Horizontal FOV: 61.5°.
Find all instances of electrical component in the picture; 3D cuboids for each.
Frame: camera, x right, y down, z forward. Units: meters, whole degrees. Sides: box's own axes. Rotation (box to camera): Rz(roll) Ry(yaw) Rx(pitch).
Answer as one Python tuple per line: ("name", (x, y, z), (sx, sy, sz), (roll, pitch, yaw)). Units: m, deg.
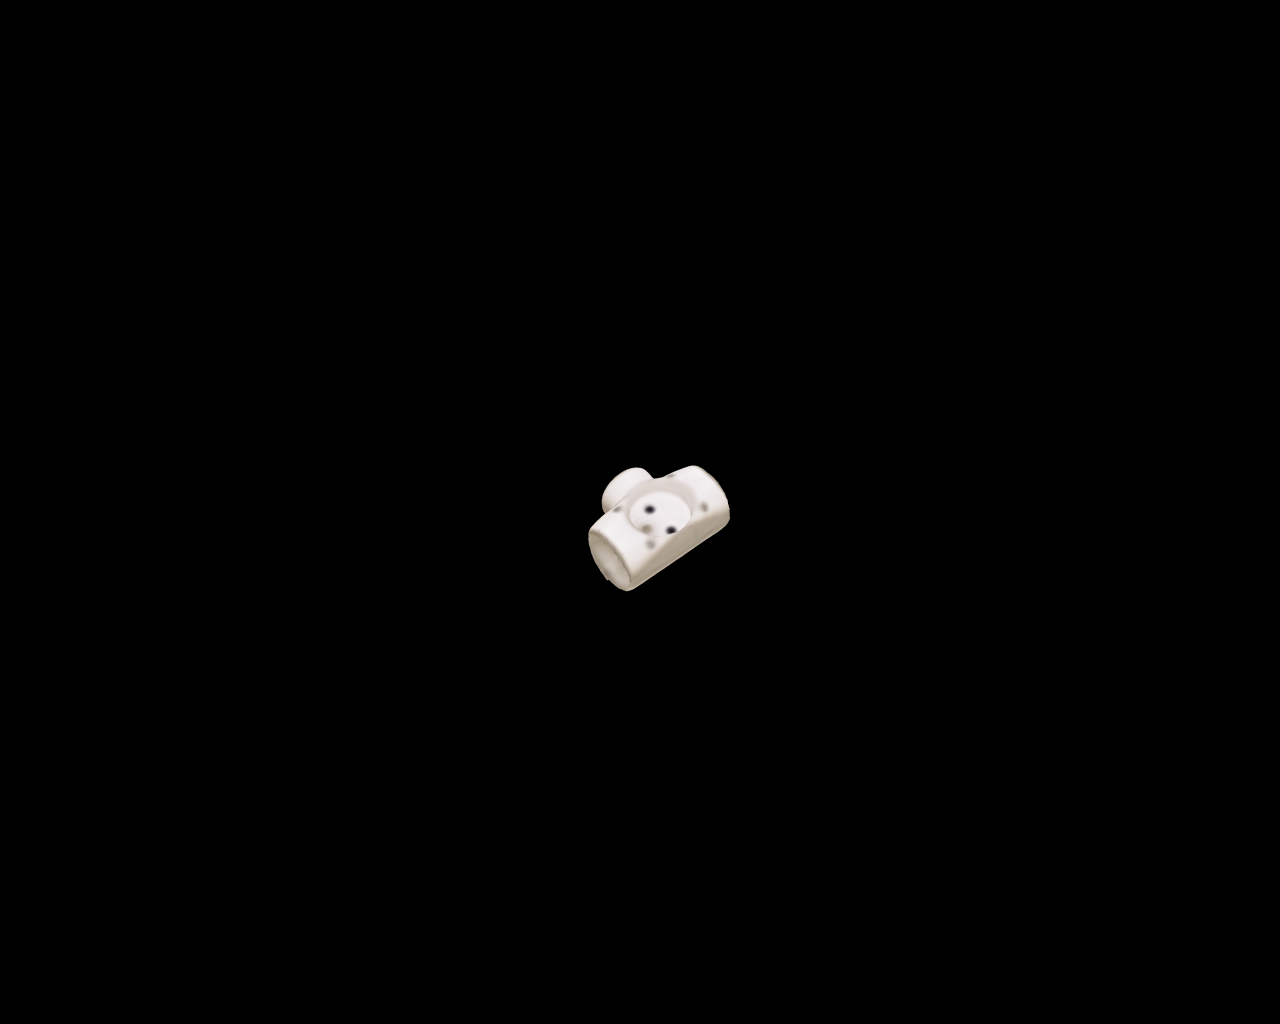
("electrical component", (0.001, -0.003, 0.650), (0.077, 0.079, 0.044), (-33, -29, -21))
